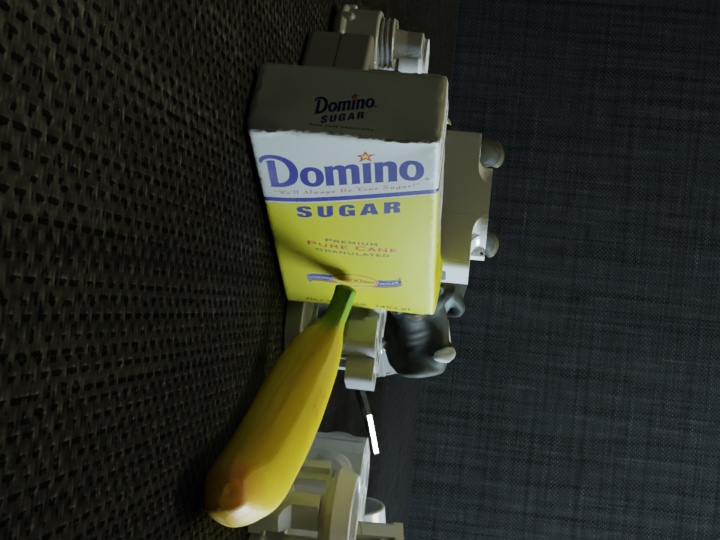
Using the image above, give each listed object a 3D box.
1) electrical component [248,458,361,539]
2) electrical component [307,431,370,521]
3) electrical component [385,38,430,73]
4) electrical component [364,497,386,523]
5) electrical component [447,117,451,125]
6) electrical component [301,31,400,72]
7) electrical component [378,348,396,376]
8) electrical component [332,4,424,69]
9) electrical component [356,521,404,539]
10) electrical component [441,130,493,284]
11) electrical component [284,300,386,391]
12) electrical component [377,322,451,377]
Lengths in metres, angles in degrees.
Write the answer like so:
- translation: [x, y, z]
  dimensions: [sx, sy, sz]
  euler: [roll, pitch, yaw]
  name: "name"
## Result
- translation: [-0.031, 0.141, 0.624]
  dimensions: [0.058, 0.057, 0.078]
  euler: [-71, 165, -64]
  name: "electrical component"
- translation: [-0.023, 0.148, 0.736]
  dimensions: [0.080, 0.051, 0.080]
  euler: [5, 90, -84]
  name: "electrical component"
- translation: [0.029, -0.175, 0.901]
  dimensions: [0.045, 0.055, 0.045]
  euler: [6, 90, -84]
  name: "electrical component"
- translation: [-0.002, 0.241, 1.003]
  dimensions: [0.055, 0.055, 0.047]
  euler: [-48, 139, -80]
  name: "electrical component"
- translation: [0.036, -0.086, 0.945]
  dimensions: [0.057, 0.078, 0.113]
  euler: [20, 76, -81]
  name: "electrical component"
- translation: [0.004, -0.100, 0.635]
  dimensions: [0.047, 0.077, 0.065]
  euler: [88, 10, -51]
  name: "electrical component"
- translation: [0.010, 0.025, 0.901]
  dimensions: [0.078, 0.057, 0.113]
  euler: [81, 16, -67]
  name: "electrical component"
- translation: [0.012, -0.155, 0.735]
  dimensions: [0.048, 0.062, 0.048]
  euler: [6, 90, -84]
  name: "electrical component"
- translation: [-0.015, 0.239, 0.662]
  dimensions: [0.089, 0.062, 0.150]
  euler: [127, -34, -52]
  name: "electrical component"
- translation: [0.055, -0.040, 0.688]
  dimensions: [0.050, 0.056, 0.089]
  euler: [71, 25, -76]
  name: "electrical component"
- translation: [-0.015, 0.033, 0.676]
  dimensions: [0.058, 0.057, 0.078]
  euler: [81, 16, -67]
  name: "electrical component"
- translation: [0.045, 0.078, 1.112]
  dimensions: [0.099, 0.099, 0.064]
  euler: [-18, 107, -83]
  name: "electrical component"
